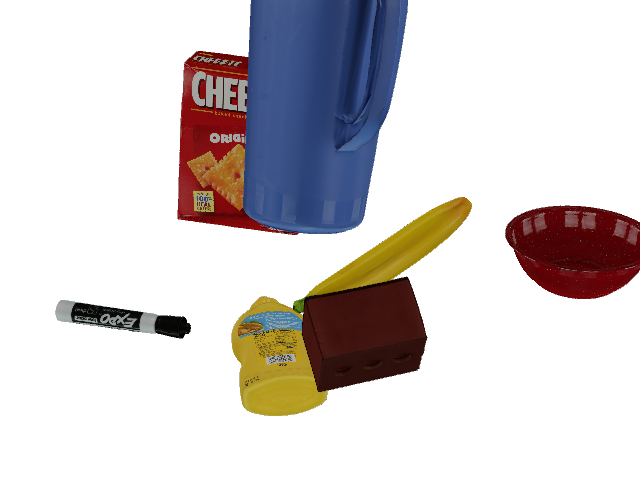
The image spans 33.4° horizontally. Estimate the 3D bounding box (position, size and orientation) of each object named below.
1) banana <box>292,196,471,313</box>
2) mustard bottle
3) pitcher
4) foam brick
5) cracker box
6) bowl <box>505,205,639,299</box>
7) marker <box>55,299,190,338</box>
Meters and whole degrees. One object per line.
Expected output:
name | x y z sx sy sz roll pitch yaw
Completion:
banana | 0.063 0.022 1.042 0.198 0.037 0.069 -34 0 -1
mustard bottle | -0.054 0.123 1.242 0.096 0.058 0.192 -7 31 -8
pitcher | 0.002 -0.130 0.903 0.145 0.243 0.149 9 15 11
foam brick | 0.030 0.067 0.754 0.078 0.051 0.053 -11 -33 -11
cracker box | -0.095 -0.122 1.367 0.164 0.214 0.072 9 23 7
bowl | 0.282 0.018 1.167 0.162 0.055 0.162 -1 27 0
marker | -0.168 0.067 0.912 0.121 0.020 0.020 7 2 15
